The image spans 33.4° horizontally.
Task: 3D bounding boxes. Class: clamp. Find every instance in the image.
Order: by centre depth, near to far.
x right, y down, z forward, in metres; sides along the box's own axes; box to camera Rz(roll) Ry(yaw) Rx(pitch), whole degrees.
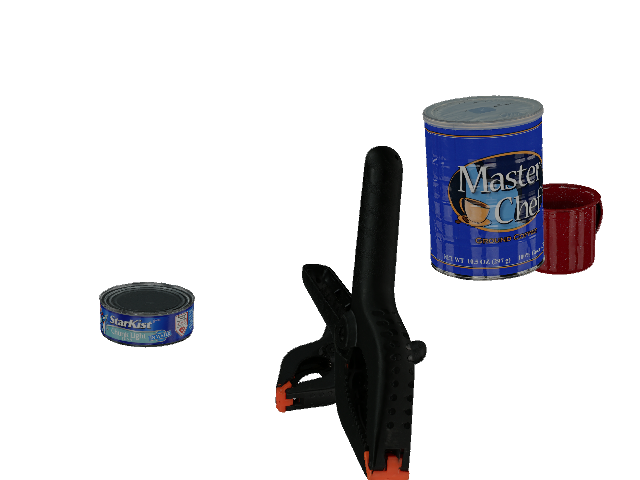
[{"bbox_3d":[0.032,0.053,0.709,0.036,0.210,0.165,3,-40,-18],"label":"clamp"},{"bbox_3d":[0.011,0.118,1.105,0.171,0.039,0.120,-21,35,-32],"label":"clamp"}]

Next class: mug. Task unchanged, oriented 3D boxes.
[{"bbox_3d":[0.280,-0.016,1.222,0.117,0.081,0.093,-20,26,-34],"label":"mug"}]

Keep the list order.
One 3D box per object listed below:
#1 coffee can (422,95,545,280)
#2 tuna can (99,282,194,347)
[{"bbox_3d":[0.145,-0.048,0.939,0.103,0.140,0.103,-4,19,1],"label":"coffee can"},{"bbox_3d":[-0.158,0.067,0.971,0.086,0.034,0.086,3,16,-1],"label":"tuna can"}]
